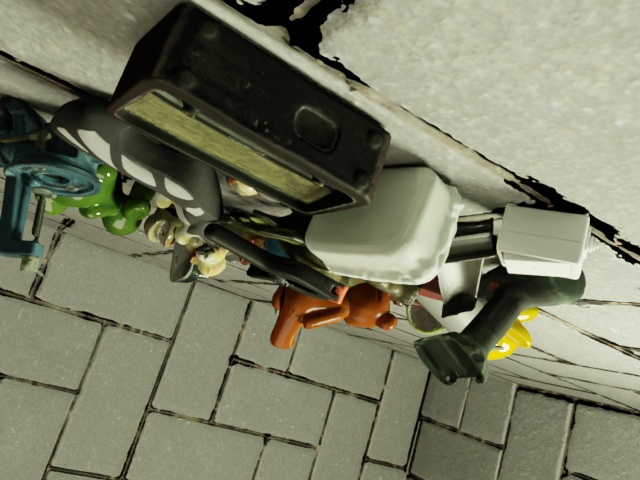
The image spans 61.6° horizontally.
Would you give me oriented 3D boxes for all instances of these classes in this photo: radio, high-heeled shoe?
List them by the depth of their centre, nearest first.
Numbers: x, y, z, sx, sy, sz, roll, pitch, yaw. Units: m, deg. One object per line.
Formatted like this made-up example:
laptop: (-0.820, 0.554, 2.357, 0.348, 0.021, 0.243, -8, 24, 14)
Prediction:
radio: (-0.056, -0.100, 0.480, 0.229, 0.073, 0.131, 24, 166, -30)
high-heeled shoe: (-0.226, -0.087, 0.700, 0.145, 0.086, 0.248, -5, 144, 12)

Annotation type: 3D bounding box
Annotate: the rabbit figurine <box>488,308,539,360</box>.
rabbit figurine: (0.319, 0.159, 1.011, 0.163, 0.122, 0.173, 5, 146, 36)

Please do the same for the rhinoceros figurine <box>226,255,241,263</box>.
rhinoceros figurine: (-0.163, 0.015, 1.104, 0.112, 0.073, 0.190, 14, 177, 29)

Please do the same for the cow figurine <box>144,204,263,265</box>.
cow figurine: (-0.213, -0.021, 0.957, 0.195, 0.085, 0.127, 2, -141, -31)

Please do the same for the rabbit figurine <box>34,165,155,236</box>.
rabbit figurine: (-0.349, -0.076, 0.899, 0.159, 0.121, 0.170, -9, 144, 15)

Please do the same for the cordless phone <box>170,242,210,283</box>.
cordless phone: (-0.277, 0.005, 1.069, 0.089, 0.146, 0.184, 5, 165, 6)

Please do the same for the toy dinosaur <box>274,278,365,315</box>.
toy dinosaur: (0.029, 0.085, 1.090, 0.192, 0.131, 0.405, 6, 164, -23)

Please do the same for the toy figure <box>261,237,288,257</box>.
toy figure: (-0.070, 0.017, 0.995, 0.089, 0.082, 0.180, 29, 161, -33)

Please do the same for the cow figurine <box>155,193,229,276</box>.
cow figurine: (-0.179, -0.023, 0.831, 0.098, 0.068, 0.167, -8, 112, 50)

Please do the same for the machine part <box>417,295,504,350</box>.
machine part: (0.220, 0.107, 0.880, 0.243, 0.079, 0.079, 44, 158, -21)

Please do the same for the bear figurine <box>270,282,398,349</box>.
bear figurine: (0.024, 0.117, 0.919, 0.196, 0.120, 0.131, 10, 136, -17)

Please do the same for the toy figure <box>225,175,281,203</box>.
toy figure: (-0.068, -0.077, 0.644, 0.155, 0.058, 0.064, 8, 136, 43)

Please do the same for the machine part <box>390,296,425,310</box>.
machine part: (0.184, 0.095, 1.039, 0.179, 0.056, 0.179, 16, 166, 4)

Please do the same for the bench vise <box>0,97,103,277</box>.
bench vise: (-0.396, -0.075, 0.723, 0.224, 0.240, 0.129, 2, 164, -4)

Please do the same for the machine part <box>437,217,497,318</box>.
machine part: (0.161, 0.032, 0.611, 0.084, 0.039, 0.138, -12, 133, -3)

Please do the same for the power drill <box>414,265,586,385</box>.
power drill: (0.225, 0.102, 0.717, 0.086, 0.207, 0.232, 58, 155, 2)

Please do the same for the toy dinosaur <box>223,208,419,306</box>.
toy dinosaur: (-0.002, -0.002, 0.789, 0.472, 0.105, 0.198, 4, 154, 48)
